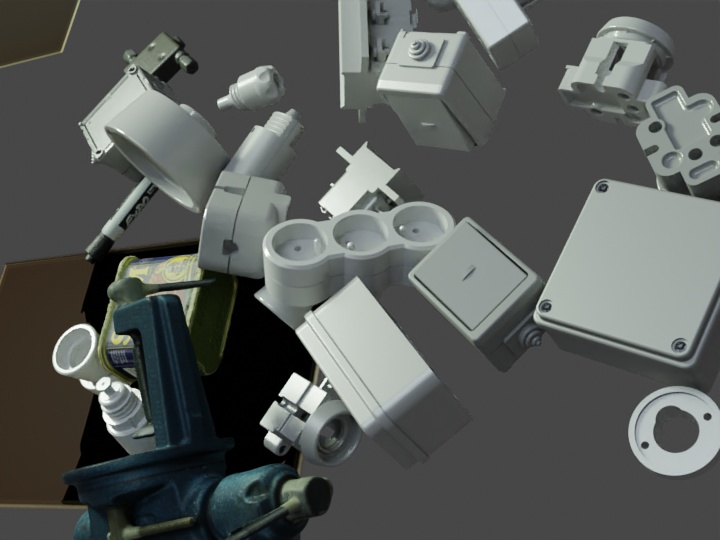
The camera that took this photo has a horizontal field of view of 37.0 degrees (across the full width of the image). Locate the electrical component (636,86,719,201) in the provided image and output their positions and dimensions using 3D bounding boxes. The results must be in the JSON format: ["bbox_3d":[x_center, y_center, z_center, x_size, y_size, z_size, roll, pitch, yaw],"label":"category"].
[{"bbox_3d":[0.218,-0.073,0.701,0.058,0.057,0.078,-27,52,15],"label":"electrical component"}]

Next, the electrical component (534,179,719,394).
[{"bbox_3d":[0.183,0.008,0.674,0.109,0.056,0.108,17,72,37],"label":"electrical component"}]

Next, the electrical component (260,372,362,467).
[{"bbox_3d":[-0.031,0.107,0.752,0.055,0.048,0.066,25,77,46],"label":"electrical component"}]

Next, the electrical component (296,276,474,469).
[{"bbox_3d":[0.015,0.070,0.725,0.057,0.078,0.113,-39,50,1],"label":"electrical component"}]

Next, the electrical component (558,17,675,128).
[{"bbox_3d":[0.188,-0.140,0.761,0.078,0.058,0.057,17,75,38],"label":"electrical component"}]

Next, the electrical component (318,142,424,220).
[{"bbox_3d":[0.007,-0.055,0.829,0.063,0.042,0.081,-48,49,2],"label":"electrical component"}]

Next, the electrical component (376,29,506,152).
[{"bbox_3d":[0.058,-0.136,0.811,0.062,0.096,0.061,12,72,36],"label":"electrical component"}]

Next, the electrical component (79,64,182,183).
[{"bbox_3d":[-0.209,-0.128,0.995,0.096,0.061,0.061,-45,49,10],"label":"electrical component"}]

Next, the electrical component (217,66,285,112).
[{"bbox_3d":[-0.099,-0.157,0.959,0.061,0.035,0.035,-19,54,24],"label":"electrical component"}]

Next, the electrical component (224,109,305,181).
[{"bbox_3d":[-0.076,-0.100,0.905,0.043,0.043,0.081,25,77,39],"label":"electrical component"}]

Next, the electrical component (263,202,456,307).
[{"bbox_3d":[0.000,0.000,0.778,0.138,0.073,0.052,-9,45,-10],"label":"electrical component"}]

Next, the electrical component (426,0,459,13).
[{"bbox_3d":[0.086,-0.236,0.895,0.061,0.035,0.035,-7,59,24],"label":"electrical component"}]

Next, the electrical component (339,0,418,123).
[{"bbox_3d":[0.015,-0.194,0.888,0.063,0.078,0.121,0,58,-2],"label":"electrical component"}]

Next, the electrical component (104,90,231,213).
[{"bbox_3d":[-0.157,-0.107,0.919,0.108,0.108,0.060,30,74,40],"label":"electrical component"}]

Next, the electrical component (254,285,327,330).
[{"bbox_3d":[-0.046,0.013,0.818,0.055,0.045,0.045,-51,50,-5],"label":"electrical component"}]

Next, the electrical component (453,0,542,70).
[{"bbox_3d":[0.117,-0.215,0.839,0.076,0.047,0.083,-32,71,10],"label":"electrical component"}]

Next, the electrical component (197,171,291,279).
[{"bbox_3d":[-0.088,-0.035,0.840,0.059,0.053,0.095,11,26,-2],"label":"electrical component"}]

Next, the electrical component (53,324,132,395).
[{"bbox_3d":[-0.215,0.075,0.875,0.045,0.055,0.045,-15,56,23],"label":"electrical component"}]

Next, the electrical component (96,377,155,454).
[{"bbox_3d":[-0.176,0.110,0.820,0.040,0.078,0.040,-16,43,15],"label":"electrical component"}]

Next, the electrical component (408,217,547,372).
[{"bbox_3d":[0.087,0.018,0.723,0.062,0.061,0.096,-45,50,0],"label":"electrical component"}]
